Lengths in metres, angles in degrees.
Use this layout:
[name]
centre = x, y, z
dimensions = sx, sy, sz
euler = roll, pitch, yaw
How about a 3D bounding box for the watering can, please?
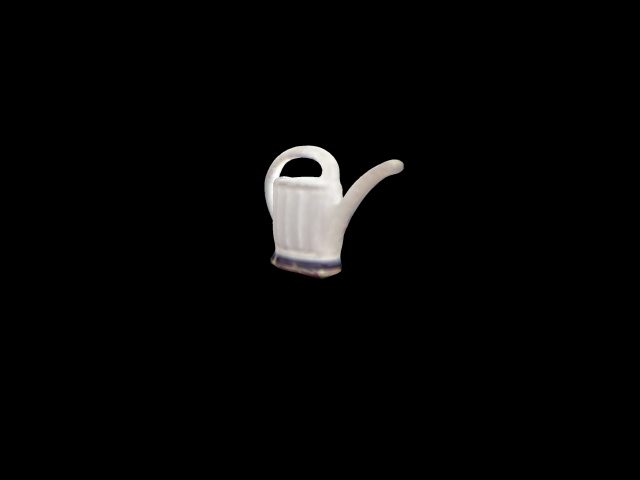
[watering can]
centre = 0.003, -0.043, 0.850
dimensions = 0.104, 0.223, 0.349
euler = -6, 11, -36
